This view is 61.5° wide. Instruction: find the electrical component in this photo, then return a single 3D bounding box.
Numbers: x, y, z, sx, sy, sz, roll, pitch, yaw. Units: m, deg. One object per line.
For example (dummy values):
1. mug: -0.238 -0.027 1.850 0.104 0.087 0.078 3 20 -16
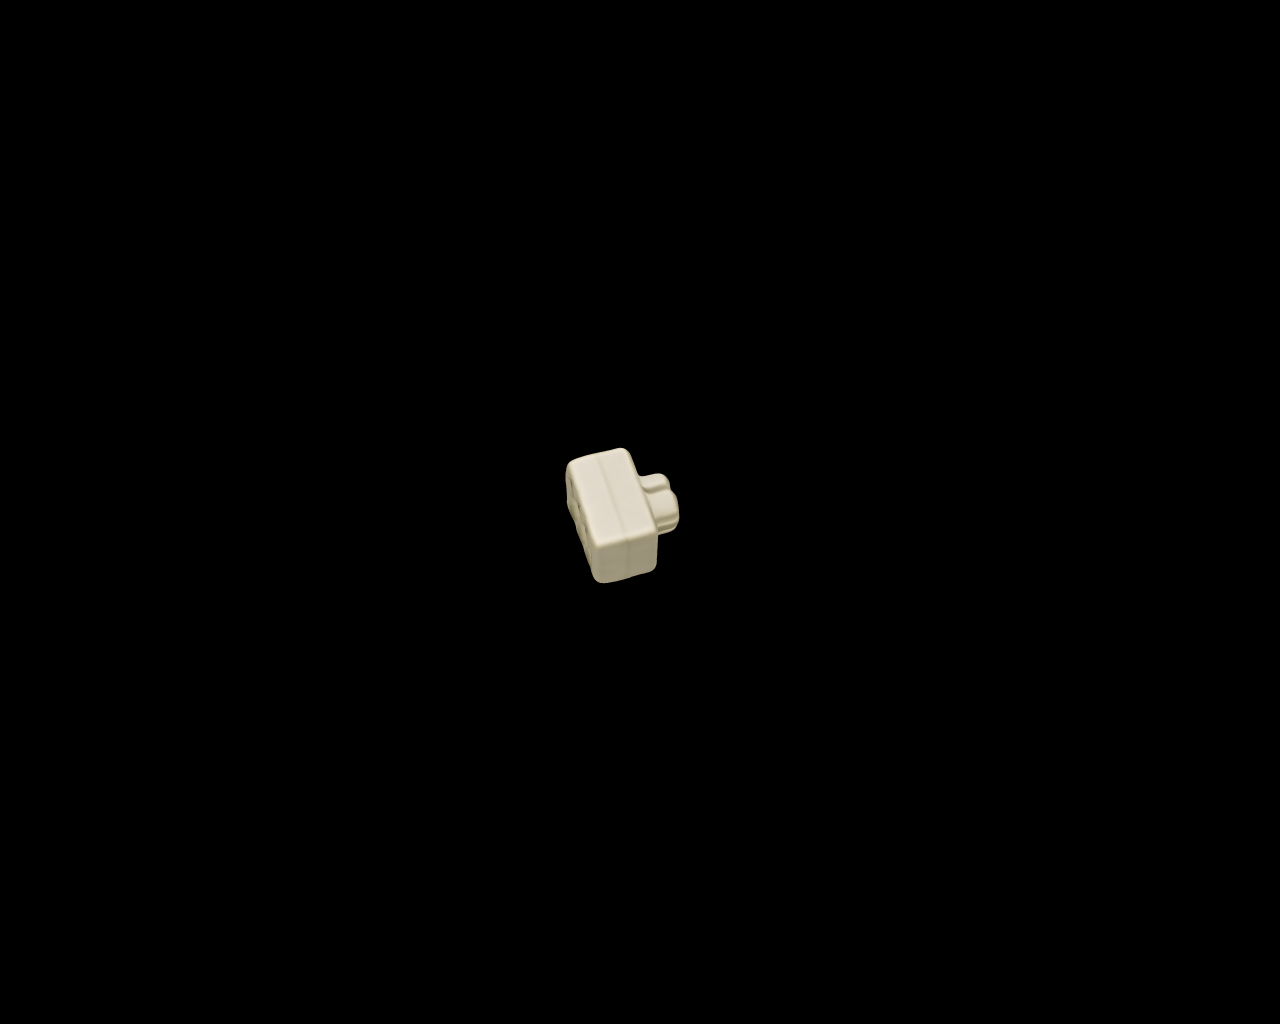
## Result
1. electrical component: 0.001 -0.003 0.650 0.077 0.066 0.047 -15 -32 -9
